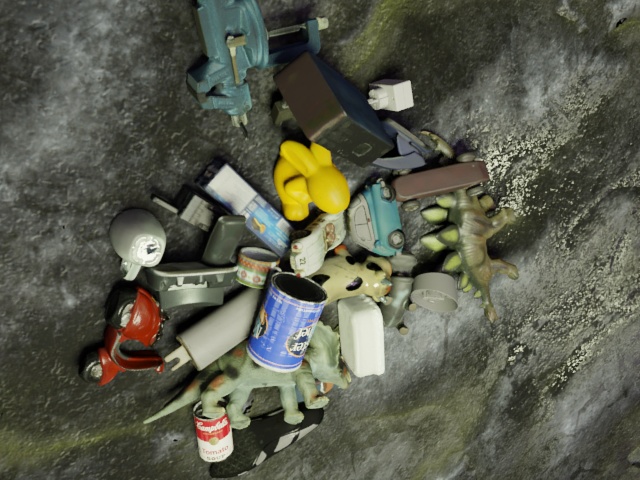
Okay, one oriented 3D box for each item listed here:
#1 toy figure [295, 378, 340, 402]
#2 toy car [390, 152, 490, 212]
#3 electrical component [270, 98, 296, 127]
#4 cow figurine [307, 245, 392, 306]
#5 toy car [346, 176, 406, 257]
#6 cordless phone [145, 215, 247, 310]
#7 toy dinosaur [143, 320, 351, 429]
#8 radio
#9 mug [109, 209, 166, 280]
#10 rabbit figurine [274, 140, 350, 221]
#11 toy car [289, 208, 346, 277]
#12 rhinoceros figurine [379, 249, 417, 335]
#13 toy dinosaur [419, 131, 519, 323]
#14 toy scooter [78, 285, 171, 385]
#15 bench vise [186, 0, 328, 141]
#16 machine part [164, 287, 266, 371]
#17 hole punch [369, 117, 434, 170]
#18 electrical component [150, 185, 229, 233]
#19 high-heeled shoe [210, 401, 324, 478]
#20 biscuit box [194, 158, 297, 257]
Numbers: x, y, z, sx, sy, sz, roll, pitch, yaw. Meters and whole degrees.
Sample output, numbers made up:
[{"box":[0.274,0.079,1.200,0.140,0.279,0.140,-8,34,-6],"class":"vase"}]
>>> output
[{"box":[-0.008,0.299,1.127,0.154,0.064,0.057,-10,102,-25],"class":"toy figure"},{"box":[0.239,-0.117,1.081,0.202,0.053,0.089,-13,77,-6],"class":"toy car"},{"box":[-0.050,-0.225,0.917,0.063,0.094,0.021,-24,80,-21],"class":"electrical component"},{"box":[0.055,0.076,1.043,0.195,0.127,0.085,-15,140,-23],"class":"cow figurine"},{"box":[0.103,-0.038,1.057,0.103,0.109,0.161,-15,105,-5],"class":"toy car"},{"box":[-0.197,0.027,0.868,0.146,0.089,0.184,-2,142,-30],"class":"cordless phone"},{"box":[-0.114,0.242,1.012,0.405,0.192,0.131,4,138,-16],"class":"toy dinosaur"},{"box":[0.031,-0.201,0.869,0.073,0.131,0.229,-34,162,22],"class":"radio"},{"box":[-0.289,0.012,0.848,0.080,0.107,0.109,25,91,-32],"class":"mug"},{"box":[-0.003,-0.108,0.930,0.122,0.173,0.162,-21,120,-18],"class":"rabbit figurine"},{"box":[-0.002,-0.003,0.981,0.202,0.056,0.073,-48,138,-56],"class":"toy car"},{"box":[0.163,0.111,1.136,0.073,0.112,0.190,8,119,-1],"class":"rhinoceros figurine"},{"box":[0.324,-0.025,1.183,0.198,0.105,0.470,-20,104,-18],"class":"toy dinosaur"},{"box":[-0.310,0.168,0.909,0.135,0.075,0.183,23,97,-34],"class":"toy scooter"},{"box":[-0.094,-0.295,0.851,0.241,0.129,0.223,-21,118,-17],"class":"bench vise"},{"box":[-0.168,0.156,0.972,0.243,0.079,0.079,-34,120,-24],"class":"machine part"},{"box":[0.135,-0.167,1.016,0.116,0.142,0.092,26,91,-19],"class":"hole punch"},{"box":[-0.216,-0.057,0.887,0.119,0.075,0.047,34,89,-30],"class":"electrical component"},{"box":[-0.106,0.416,1.126,0.249,0.086,0.145,-35,153,5],"class":"high-heeled shoe"},{"box":[-0.123,-0.054,0.946,0.059,0.063,0.202,-50,123,-7],"class":"biscuit box"}]
